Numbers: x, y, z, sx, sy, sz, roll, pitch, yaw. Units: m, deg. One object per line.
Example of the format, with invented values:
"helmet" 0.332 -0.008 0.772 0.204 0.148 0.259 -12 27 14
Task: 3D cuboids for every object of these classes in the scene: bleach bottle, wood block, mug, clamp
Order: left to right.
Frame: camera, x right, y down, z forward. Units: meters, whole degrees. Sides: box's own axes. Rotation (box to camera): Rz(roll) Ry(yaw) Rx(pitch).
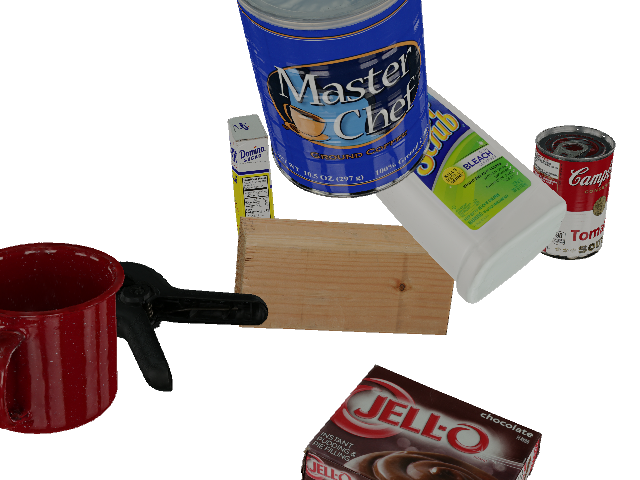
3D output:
"mug" -0.160 0.061 0.602 0.093 0.081 0.117 5 24 4
"clamp" -0.128 0.051 0.832 0.120 0.039 0.172 -21 39 -40
"wood block" 0.021 0.035 1.064 0.206 0.091 0.090 3 16 -9
"bleach bottle" 0.062 -0.072 0.811 0.102 0.251 0.068 -35 -25 -23

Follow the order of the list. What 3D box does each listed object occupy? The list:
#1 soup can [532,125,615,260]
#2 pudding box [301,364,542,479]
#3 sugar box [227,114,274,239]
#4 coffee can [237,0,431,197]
"soup can" 0.222 -0.042 0.952 0.068 0.102 0.068 -1 30 1
"pudding box" 0.059 0.127 0.616 0.114 0.039 0.089 22 37 20
"sugar box" -0.084 -0.057 1.314 0.048 0.176 0.093 -10 25 -7
"coffee can" 0.010 -0.108 0.620 0.103 0.102 0.140 0 -38 9
